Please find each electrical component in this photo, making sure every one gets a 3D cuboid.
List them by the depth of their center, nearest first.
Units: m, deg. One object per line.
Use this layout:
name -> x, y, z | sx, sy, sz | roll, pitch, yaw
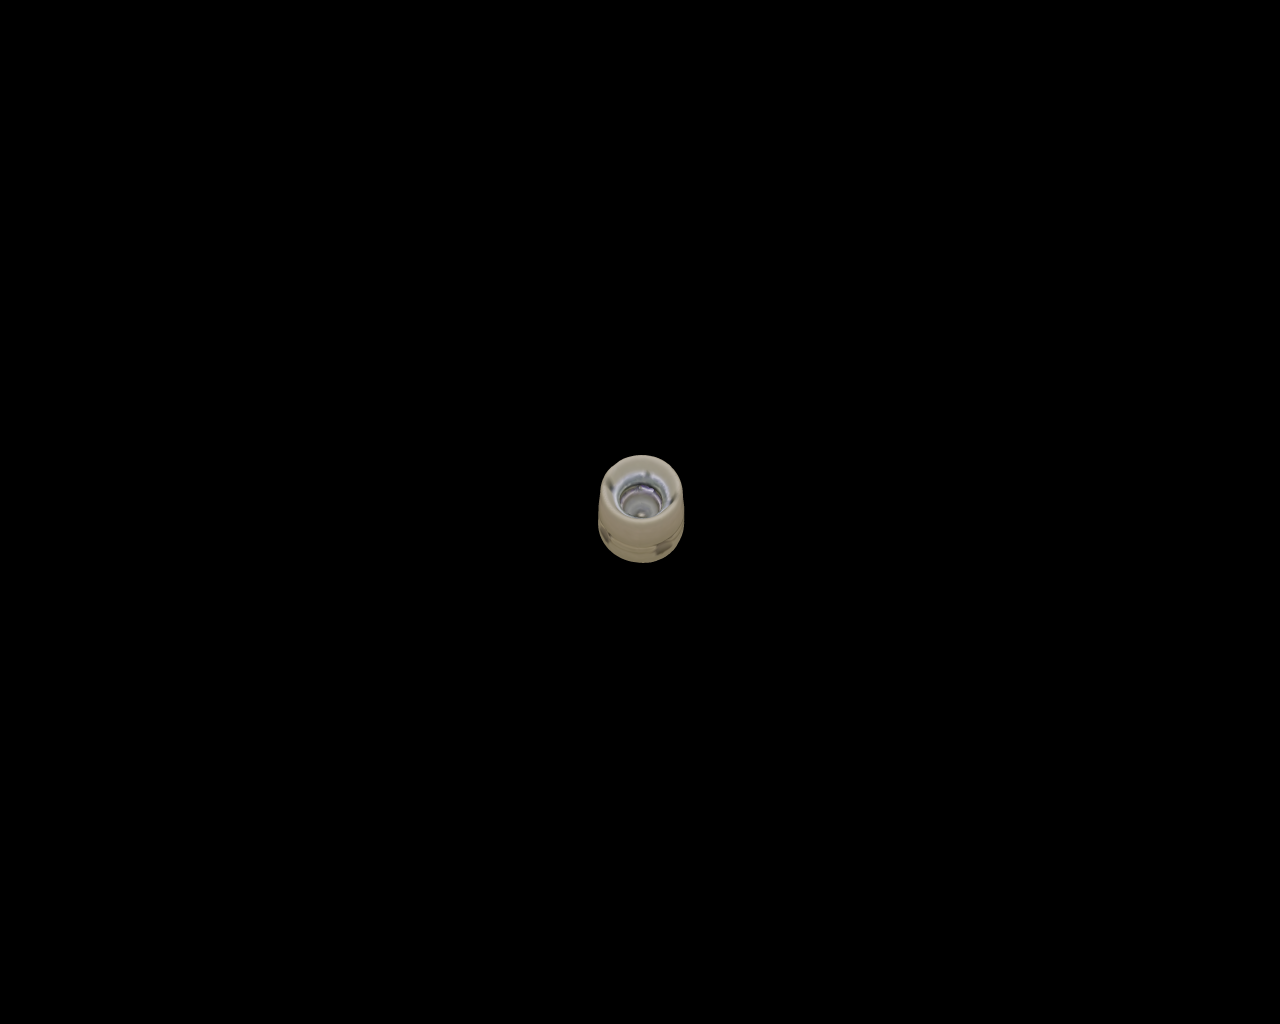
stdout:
electrical component -> 0.001, -0.003, 0.650 | 0.055, 0.055, 0.047 | 0, -30, 0
